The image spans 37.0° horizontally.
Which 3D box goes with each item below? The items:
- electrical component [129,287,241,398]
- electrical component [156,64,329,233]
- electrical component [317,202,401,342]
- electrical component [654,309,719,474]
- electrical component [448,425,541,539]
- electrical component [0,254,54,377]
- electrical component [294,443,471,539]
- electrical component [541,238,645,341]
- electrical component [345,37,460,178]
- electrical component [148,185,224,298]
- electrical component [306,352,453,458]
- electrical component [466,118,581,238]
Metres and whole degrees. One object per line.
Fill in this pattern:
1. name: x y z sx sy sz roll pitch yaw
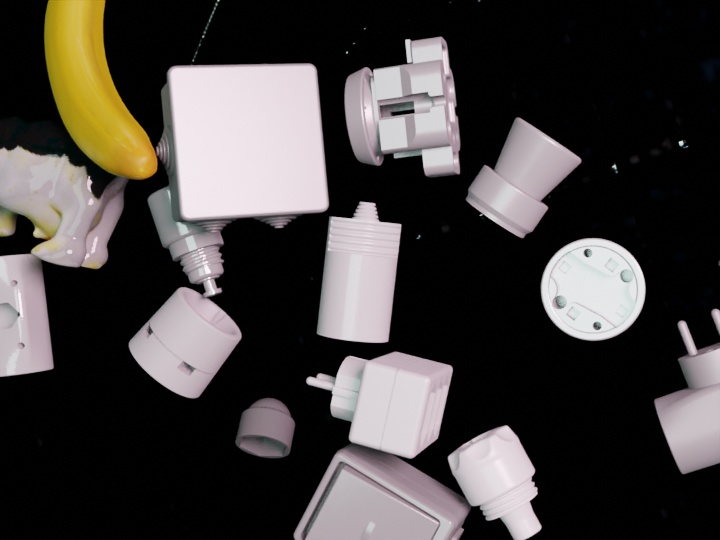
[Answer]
1. electrical component: -0.107 0.044 0.669 0.055 0.055 0.047 42 98 12
2. electrical component: -0.071 -0.074 0.641 0.100 0.048 0.099 -5 89 -19
3. electrical component: 0.000 0.000 0.642 0.043 0.043 0.081 7 93 16
4. electrical component: 0.198 0.062 0.585 0.077 0.044 0.079 -22 85 15
5. electrical component: 0.082 0.125 0.621 0.043 0.043 0.062 -30 84 15
6. electrical component: -0.246 0.032 0.714 0.079 0.043 0.077 -7 89 16
7. electrical component: 0.018 0.151 0.630 0.096 0.061 0.061 29 98 14
8. electrical component: 0.132 0.010 0.602 0.055 0.047 0.055 0 91 16
9. electrical component: 0.025 -0.092 0.627 0.057 0.058 0.078 -6 90 13
10. electrical component: -0.104 -0.021 0.674 0.040 0.040 0.078 -20 86 16
11. electrical component: 0.007 0.073 0.630 0.077 0.066 0.047 13 94 16
12. electrical component: 0.092 -0.052 0.614 0.045 0.045 0.055 36 101 13
